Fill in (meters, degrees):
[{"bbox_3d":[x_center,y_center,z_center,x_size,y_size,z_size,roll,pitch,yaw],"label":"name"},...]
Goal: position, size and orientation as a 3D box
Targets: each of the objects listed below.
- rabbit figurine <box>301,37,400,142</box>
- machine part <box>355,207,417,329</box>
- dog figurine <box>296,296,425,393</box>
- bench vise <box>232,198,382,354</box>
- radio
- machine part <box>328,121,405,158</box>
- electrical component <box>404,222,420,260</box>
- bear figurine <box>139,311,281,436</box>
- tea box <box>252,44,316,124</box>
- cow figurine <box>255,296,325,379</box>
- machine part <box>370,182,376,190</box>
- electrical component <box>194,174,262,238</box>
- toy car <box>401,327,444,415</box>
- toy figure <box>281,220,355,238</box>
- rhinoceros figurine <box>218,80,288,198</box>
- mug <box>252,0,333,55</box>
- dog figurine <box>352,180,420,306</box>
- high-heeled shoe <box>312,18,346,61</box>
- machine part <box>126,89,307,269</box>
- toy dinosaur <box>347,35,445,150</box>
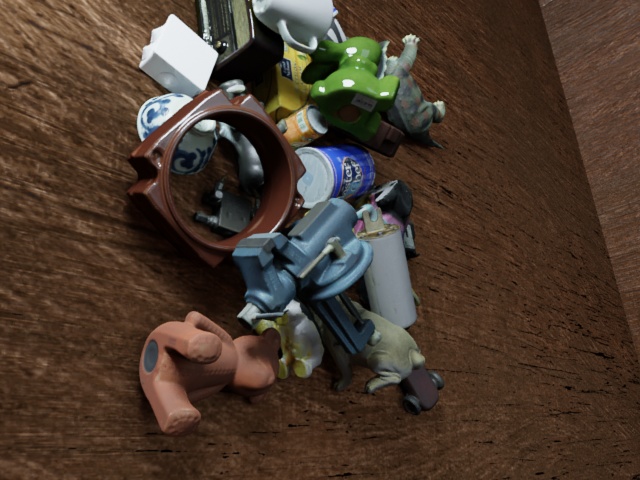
[{"bbox_3d":[0.048,-0.270,0.896,0.159,0.121,0.170,14,56,-4],"label":"rabbit figurine"},{"bbox_3d":[0.113,0.063,0.905,0.079,0.079,0.243,-33,114,-51],"label":"machine part"},{"bbox_3d":[0.061,0.125,0.837,0.190,0.172,0.121,68,27,-12],"label":"dog figurine"},{"bbox_3d":[0.003,0.070,0.707,0.240,0.129,0.224,55,46,-23],"label":"bench vise"},{"bbox_3d":[-0.136,-0.373,0.870,0.073,0.131,0.229,9,66,-47],"label":"radio"},{"bbox_3d":[0.074,-0.210,1.017,0.179,0.180,0.056,16,102,-44],"label":"machine part"},{"bbox_3d":[0.159,-0.018,1.109,0.075,0.048,0.119,1,71,-49],"label":"electrical component"},{"bbox_3d":[-0.112,0.161,0.654,0.195,0.132,0.120,21,88,-38],"label":"bear figurine"},{"bbox_3d":[-0.065,-0.281,0.961,0.098,0.068,0.169,13,64,-47],"label":"tea box"},{"bbox_3d":[-0.046,0.112,0.793,0.098,0.068,0.167,-24,94,-57],"label":"cow figurine"},{"bbox_3d":[0.086,-0.113,1.081,0.084,0.039,0.138,-41,106,-45],"label":"machine part"},{"bbox_3d":[-0.128,-0.045,0.789,0.102,0.045,0.078,27,53,-31],"label":"electrical component"},{"bbox_3d":[0.156,0.224,0.987,0.089,0.053,0.202,-36,100,-30],"label":"toy car"},{"bbox_3d":[-0.002,0.001,0.857,0.180,0.089,0.082,-15,120,-73],"label":"toy figure"},{"bbox_3d":[-0.112,-0.157,0.849,0.112,0.073,0.190,-12,86,-38],"label":"rhinoceros figurine"},{"bbox_3d":[-0.045,-0.331,0.797,0.107,0.081,0.109,6,76,-39],"label":"mug"},{"bbox_3d":[0.128,0.020,1.003,0.191,0.108,0.219,-36,106,-31],"label":"dog figurine"},{"bbox_3d":[0.030,-0.309,1.010,0.145,0.086,0.248,-90,163,-48],"label":"high-heeled shoe"},{"bbox_3d":[-0.130,-0.077,0.708,0.201,0.087,0.200,-49,118,-22],"label":"machine part"},{"bbox_3d":[0.193,-0.320,1.250,0.404,0.131,0.192,51,54,-26],"label":"toy dinosaur"}]
